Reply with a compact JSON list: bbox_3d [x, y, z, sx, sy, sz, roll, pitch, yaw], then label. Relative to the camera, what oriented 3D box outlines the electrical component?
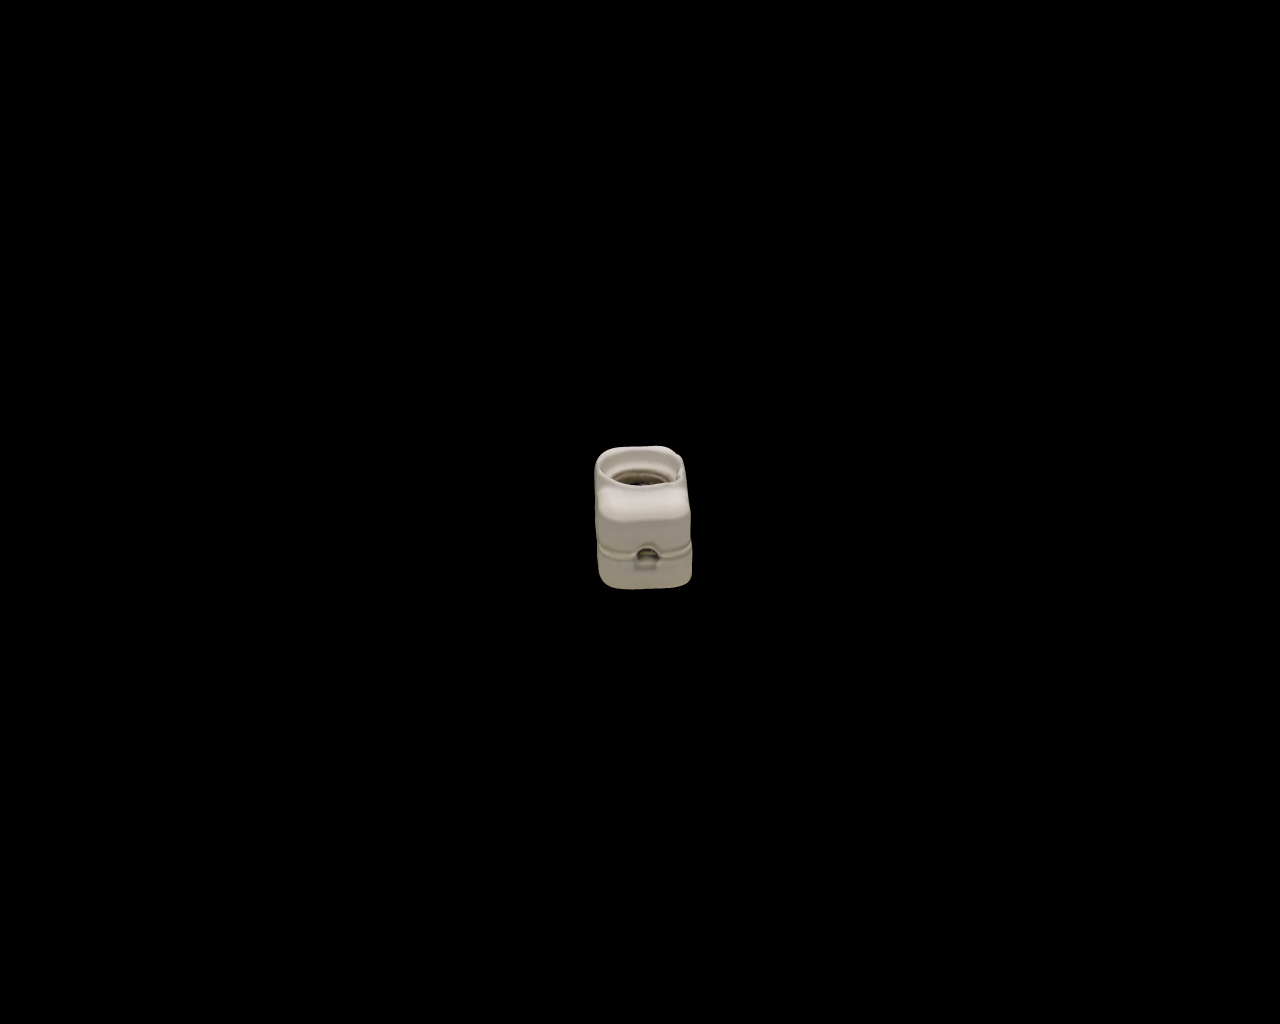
[{"bbox_3d":[0.001,-0.003,0.650,0.054,0.059,0.095,-2,27,-3],"label":"electrical component"}]
